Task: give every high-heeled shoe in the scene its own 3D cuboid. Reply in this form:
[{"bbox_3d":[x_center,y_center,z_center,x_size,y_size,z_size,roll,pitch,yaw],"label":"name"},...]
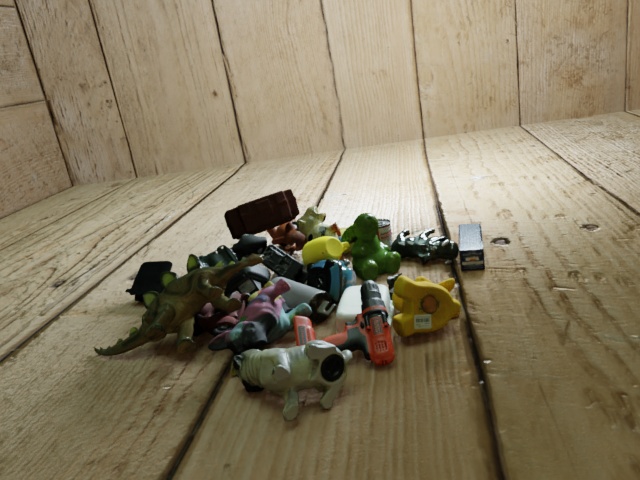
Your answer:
[{"bbox_3d":[-0.179,0.032,1.509,0.145,0.086,0.248,-15,-12,13],"label":"high-heeled shoe"}]

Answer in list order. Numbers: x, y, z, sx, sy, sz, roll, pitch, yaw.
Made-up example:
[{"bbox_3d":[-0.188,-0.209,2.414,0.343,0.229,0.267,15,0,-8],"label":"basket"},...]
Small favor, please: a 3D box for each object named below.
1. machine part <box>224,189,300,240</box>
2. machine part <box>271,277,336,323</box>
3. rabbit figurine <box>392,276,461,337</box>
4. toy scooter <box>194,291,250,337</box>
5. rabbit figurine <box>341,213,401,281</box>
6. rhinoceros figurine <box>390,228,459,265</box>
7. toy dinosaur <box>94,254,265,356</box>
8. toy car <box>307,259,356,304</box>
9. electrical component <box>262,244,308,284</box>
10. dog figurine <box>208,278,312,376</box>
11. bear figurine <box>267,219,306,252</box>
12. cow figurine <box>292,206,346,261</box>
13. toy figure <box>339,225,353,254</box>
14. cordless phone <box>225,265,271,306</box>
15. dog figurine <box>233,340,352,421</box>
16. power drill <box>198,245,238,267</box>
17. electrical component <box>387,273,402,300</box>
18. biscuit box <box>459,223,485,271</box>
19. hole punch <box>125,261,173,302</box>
[{"bbox_3d":[-0.167,-0.069,1.542,0.201,0.087,0.201,-21,2,-13],"label":"machine part"},{"bbox_3d":[-0.053,0.140,1.271,0.079,0.079,0.243,-24,25,-35],"label":"machine part"},{"bbox_3d":[0.215,0.124,1.141,0.162,0.121,0.173,-11,0,-11],"label":"rabbit figurine"},{"bbox_3d":[-0.235,0.167,1.250,0.184,0.075,0.135,7,48,38],"label":"toy scooter"},{"bbox_3d":[0.131,0.003,1.429,0.121,0.170,0.159,-15,21,-17],"label":"rabbit figurine"},{"bbox_3d":[0.284,0.019,1.459,0.191,0.073,0.112,3,21,34],"label":"rhinoceros figurine"},{"bbox_3d":[-0.322,0.154,1.188,0.471,0.105,0.199,-33,34,4],"label":"toy dinosaur"},{"bbox_3d":[0.034,0.104,1.319,0.103,0.109,0.162,7,-8,-30],"label":"toy car"},{"bbox_3d":[-0.092,0.071,1.408,0.058,0.134,0.115,-56,-1,-6],"label":"electrical component"},{"bbox_3d":[-0.139,0.185,1.136,0.219,0.108,0.191,-40,8,-32],"label":"dog figurine"},{"bbox_3d":[-0.098,-0.030,1.680,0.120,0.131,0.196,-28,9,-12],"label":"bear figurine"},{"bbox_3d":[-0.003,-0.005,1.518,0.127,0.195,0.085,-15,-19,5],"label":"cow figurine"},{"bbox_3d":[0.068,0.008,1.586,0.180,0.082,0.089,-10,20,-8],"label":"toy figure"},{"bbox_3d":[-0.181,0.100,1.391,0.146,0.088,0.184,-37,3,23],"label":"cordless phone"},{"bbox_3d":[-0.053,0.225,0.979,0.172,0.121,0.191,-7,8,-28],"label":"dog figurine"},{"bbox_3d":[-0.293,0.092,1.407,0.232,0.086,0.207,-29,-3,-43],"label":"power drill"},{"bbox_3d":[0.197,0.114,1.272,0.078,0.045,0.102,-24,23,-39],"label":"electrical component"},{"bbox_3d":[0.404,0.015,1.430,0.063,0.059,0.203,-5,20,17],"label":"biscuit box"},{"bbox_3d":[-0.459,0.130,1.516,0.142,0.092,0.116,0,51,20],"label":"hole punch"}]
